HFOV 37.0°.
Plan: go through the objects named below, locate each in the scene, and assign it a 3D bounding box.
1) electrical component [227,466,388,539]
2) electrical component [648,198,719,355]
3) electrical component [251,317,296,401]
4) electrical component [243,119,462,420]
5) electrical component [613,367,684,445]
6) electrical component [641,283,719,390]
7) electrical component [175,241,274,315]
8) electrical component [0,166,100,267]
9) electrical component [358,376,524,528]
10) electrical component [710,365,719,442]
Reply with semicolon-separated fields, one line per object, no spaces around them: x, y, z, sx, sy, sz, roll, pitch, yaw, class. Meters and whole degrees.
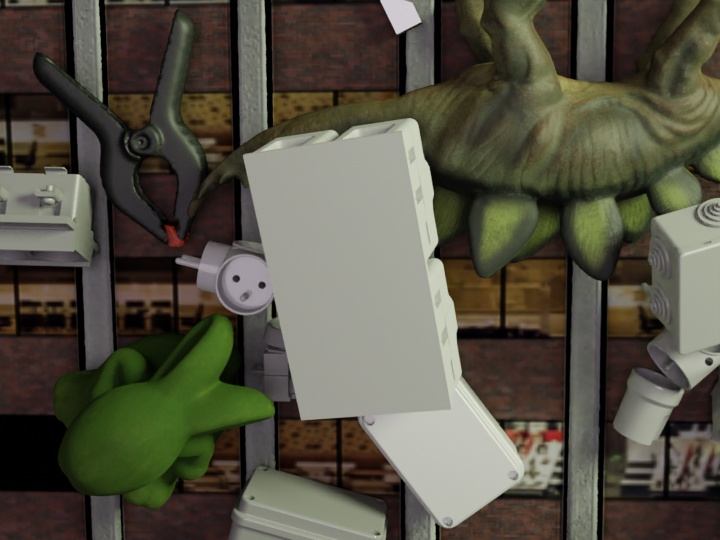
-0.039;0.197;0.803;0.113;0.078;0.057;15;101;2;electrical component
0.242;-0.001;0.713;0.100;0.048;0.099;-16;128;-3;electrical component
-0.048;0.066;0.803;0.066;0.048;0.055;1;105;4;electrical component
0.000;0.000;0.722;0.105;0.060;0.186;-6;106;17;electrical component
0.211;0.101;0.794;0.040;0.040;0.046;20;103;1;electrical component
0.239;0.032;0.778;0.077;0.044;0.079;-39;73;-7;electrical component
-0.094;0.001;0.781;0.079;0.077;0.044;14;98;2;electrical component
-0.261;-0.039;0.793;0.121;0.078;0.063;2;75;4;electrical component
0.060;0.124;0.797;0.078;0.057;0.113;-37;93;7;electrical component
0.282;0.091;0.765;0.042;0.081;0.063;17;133;1;electrical component
